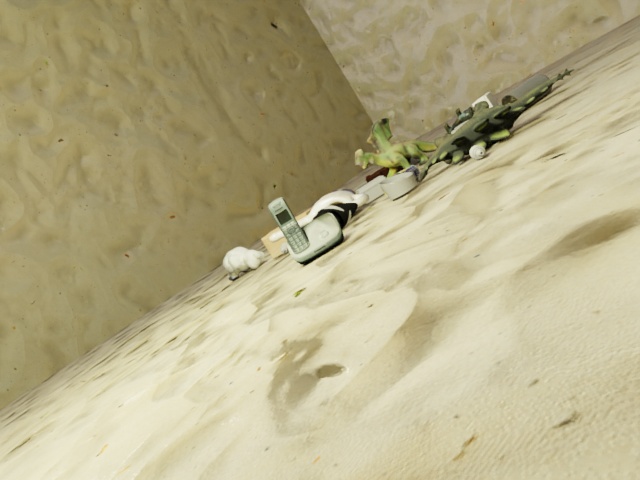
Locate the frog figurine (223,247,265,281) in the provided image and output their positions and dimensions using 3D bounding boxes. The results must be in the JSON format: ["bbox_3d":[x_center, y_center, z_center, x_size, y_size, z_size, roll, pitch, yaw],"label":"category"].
[{"bbox_3d":[-0.289,0.070,1.957,0.138,0.124,0.156,-11,-22,-41],"label":"frog figurine"}]

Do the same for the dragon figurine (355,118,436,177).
[{"bbox_3d":[0.301,-0.372,2.005,0.415,0.243,0.121,-36,1,-21],"label":"dragon figurine"}]

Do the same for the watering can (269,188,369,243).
[{"bbox_3d":[0.005,-0.087,1.720,0.346,0.103,0.227,-21,8,14],"label":"watering can"}]
